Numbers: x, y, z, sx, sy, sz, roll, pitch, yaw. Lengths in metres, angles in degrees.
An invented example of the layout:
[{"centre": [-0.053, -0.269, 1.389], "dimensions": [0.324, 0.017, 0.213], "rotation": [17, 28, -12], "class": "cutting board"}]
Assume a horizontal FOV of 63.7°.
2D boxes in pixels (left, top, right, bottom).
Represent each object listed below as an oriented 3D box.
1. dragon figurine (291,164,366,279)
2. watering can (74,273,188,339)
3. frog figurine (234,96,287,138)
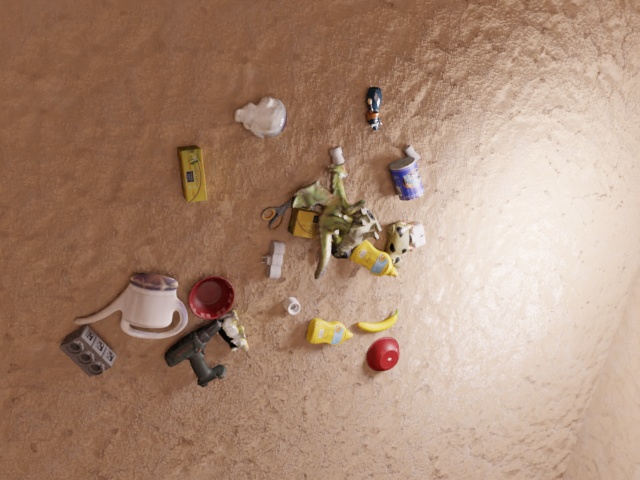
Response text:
[{"centre": [0.006, -0.092, 1.822], "dimensions": [0.242, 0.121, 0.415], "rotation": [33, 75, -5], "class": "dragon figurine"}, {"centre": [-0.603, 0.212, 1.683], "dimensions": [0.347, 0.105, 0.223], "rotation": [11, 99, -17], "class": "watering can"}, {"centre": [-0.194, -0.409, 1.693], "dimensions": [0.159, 0.125, 0.135], "rotation": [7, 121, -37], "class": "frog figurine"}]
